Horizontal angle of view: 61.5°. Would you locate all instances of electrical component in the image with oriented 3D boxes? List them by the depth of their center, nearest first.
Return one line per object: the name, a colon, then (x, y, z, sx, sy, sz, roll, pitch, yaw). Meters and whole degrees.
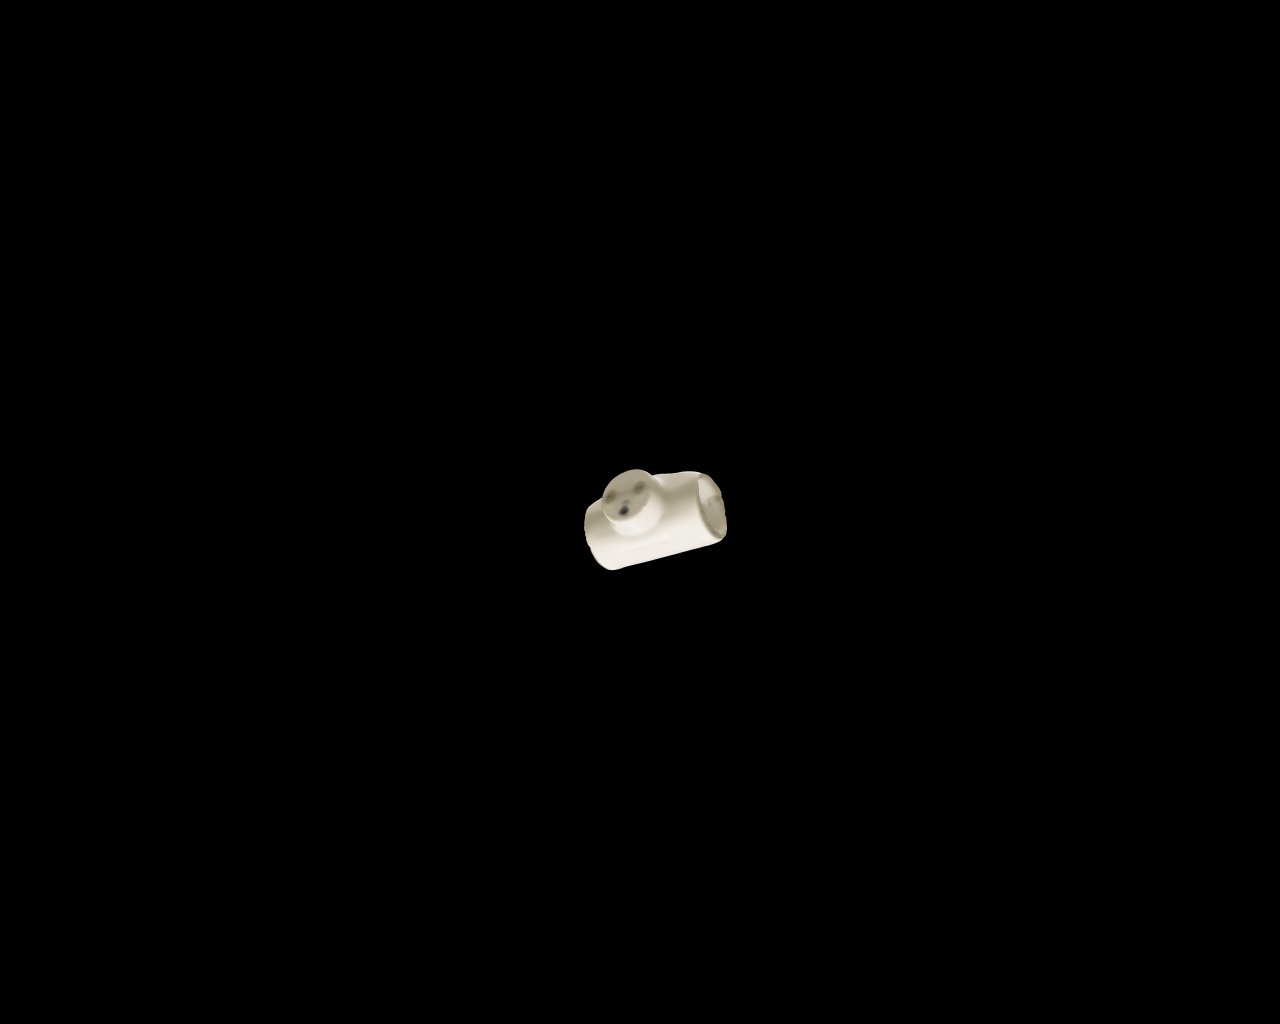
electrical component: (0.001, -0.003, 0.650, 0.077, 0.043, 0.079, -17, -36, 24)
